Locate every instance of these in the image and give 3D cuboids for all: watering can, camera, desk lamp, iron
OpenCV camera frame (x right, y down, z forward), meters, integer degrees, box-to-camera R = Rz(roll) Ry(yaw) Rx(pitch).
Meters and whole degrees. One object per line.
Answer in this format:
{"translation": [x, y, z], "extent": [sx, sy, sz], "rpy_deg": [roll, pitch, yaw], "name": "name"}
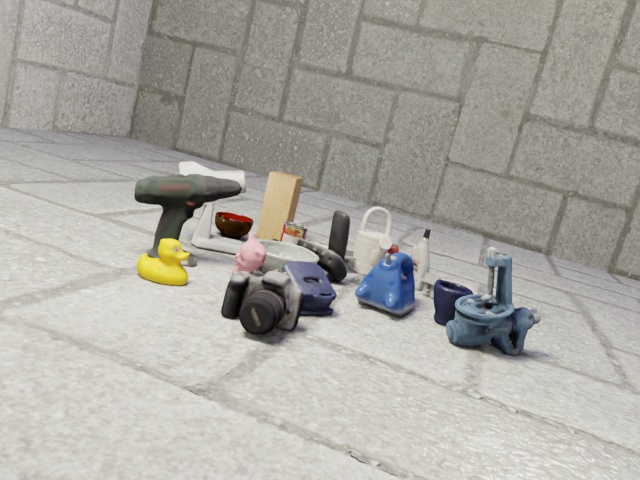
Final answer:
{"translation": [0.156, 0.003, 1.635], "extent": [0.101, 0.194, 0.172], "rpy_deg": [5, 14, -39], "name": "watering can"}
{"translation": [-0.108, 0.107, 1.022], "extent": [0.143, 0.101, 0.137], "rpy_deg": [16, 11, 8], "name": "camera"}
{"translation": [-0.281, -0.088, 1.490], "extent": [0.203, 0.213, 0.117], "rpy_deg": [12, 11, -12], "name": "desk lamp"}
{"translation": [0.183, 0.089, 1.372], "extent": [0.118, 0.141, 0.259], "rpy_deg": [19, 12, 24], "name": "iron"}

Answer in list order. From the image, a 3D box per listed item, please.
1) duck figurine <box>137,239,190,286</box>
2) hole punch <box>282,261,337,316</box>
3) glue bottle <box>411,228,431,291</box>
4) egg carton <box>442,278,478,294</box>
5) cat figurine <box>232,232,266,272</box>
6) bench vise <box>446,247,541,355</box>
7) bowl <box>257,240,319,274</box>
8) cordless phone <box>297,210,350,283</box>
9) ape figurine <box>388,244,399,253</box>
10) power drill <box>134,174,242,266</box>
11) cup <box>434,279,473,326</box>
{"translation": [-0.311, 0.038, 1.151], "extent": [0.104, 0.086, 0.077], "rpy_deg": [13, 11, -3], "name": "duck figurine"}
{"translation": [-0.023, 0.100, 1.190], "extent": [0.109, 0.091, 0.100], "rpy_deg": [5, 14, -39], "name": "hole punch"}
{"translation": [0.280, 0.050, 1.609], "extent": [0.037, 0.173, 0.077], "rpy_deg": [3, 15, -45], "name": "glue bottle"}
{"translation": [0.350, 0.151, 1.464], "extent": [0.107, 0.069, 0.150], "rpy_deg": [14, 11, -3], "name": "egg carton"}
{"translation": [-0.154, 0.038, 1.267], "extent": [0.067, 0.118, 0.127], "rpy_deg": [12, 11, -10], "name": "cat figurine"}
{"translation": [0.380, 0.126, 1.226], "extent": [0.208, 0.220, 0.121], "rpy_deg": [6, 14, -37], "name": "bench vise"}
{"translation": [-0.090, 0.057, 1.367], "extent": [0.167, 0.075, 0.167], "rpy_deg": [14, 11, -2], "name": "bowl"}
{"translation": [0.013, 0.005, 1.465], "extent": [0.147, 0.185, 0.094], "rpy_deg": [22, 13, 34], "name": "cordless phone"}
{"translation": [0.208, 0.056, 1.700], "extent": [0.076, 0.092, 0.077], "rpy_deg": [12, 11, -10], "name": "ape figurine"}
{"translation": [-0.305, -0.052, 1.289], "extent": [0.230, 0.208, 0.075], "rpy_deg": [10, 12, -22], "name": "power drill"}
{"translation": [0.295, 0.148, 1.342], "extent": [0.092, 0.095, 0.117], "rpy_deg": [10, 12, -22], "name": "cup"}
